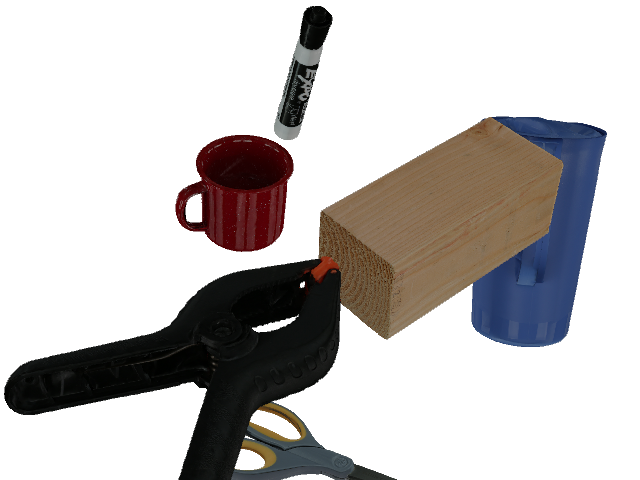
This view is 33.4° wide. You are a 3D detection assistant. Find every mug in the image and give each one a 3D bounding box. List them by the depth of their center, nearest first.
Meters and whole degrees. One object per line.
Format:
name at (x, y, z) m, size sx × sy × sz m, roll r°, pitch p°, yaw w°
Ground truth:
mug at (-0.085, -0.040, 1.033) m, size 0.117 × 0.081 × 0.093 m, roll -19°, pitch 46°, yaw -25°

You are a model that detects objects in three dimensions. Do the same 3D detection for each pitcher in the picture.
pitcher at (0.228, -0.009, 1.158) m, size 0.148 × 0.243 × 0.145 m, roll -8°, pitch 19°, yaw -35°

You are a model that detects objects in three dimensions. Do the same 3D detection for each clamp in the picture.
clamp at (-0.042, 0.061, 0.487) m, size 0.171 × 0.039 × 0.120 m, roll -28°, pitch 51°, yaw -32°

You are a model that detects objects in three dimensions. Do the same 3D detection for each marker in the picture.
marker at (-0.012, -0.111, 0.713) m, size 0.020 × 0.020 × 0.121 m, roll 0°, pitch -32°, yaw -13°

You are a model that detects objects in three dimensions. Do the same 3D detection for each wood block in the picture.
wood block at (0.104, -0.015, 0.932) m, size 0.205 × 0.090 × 0.091 m, roll -30°, pitch 51°, yaw -30°

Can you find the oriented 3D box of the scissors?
scissors at (-0.002, 0.182, 0.822) m, size 0.202 × 0.016 × 0.096 m, roll 27°, pitch 40°, yaw 31°
